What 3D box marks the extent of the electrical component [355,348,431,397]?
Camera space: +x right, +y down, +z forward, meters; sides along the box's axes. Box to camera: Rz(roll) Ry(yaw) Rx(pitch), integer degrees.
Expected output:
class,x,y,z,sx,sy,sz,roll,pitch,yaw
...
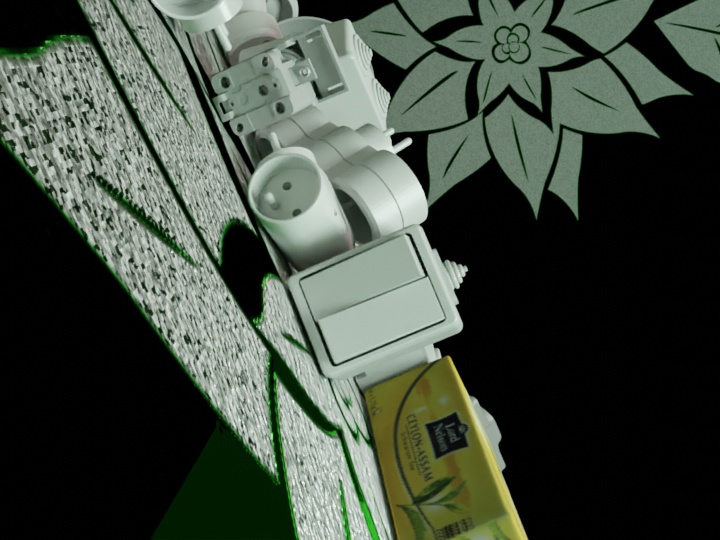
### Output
class,x,y,z,sx,sy,sz,roll,pitch,yaw
electrical component,0.022,0.064,0.760,0.055,0.050,0.089,-108,174,-53

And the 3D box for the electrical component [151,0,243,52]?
class,x,y,z,sx,sy,sz,roll,pitch,yaw
electrical component,-0.089,-0.157,0.589,0.077,0.044,0.079,-108,174,-52

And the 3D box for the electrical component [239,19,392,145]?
class,x,y,z,sx,sy,sz,roll,pitch,yaw
electrical component,-0.033,-0.121,0.758,0.099,0.100,0.048,63,19,-45

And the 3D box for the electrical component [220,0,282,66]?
class,x,y,z,sx,sy,sz,roll,pitch,yaw
electrical component,-0.084,-0.179,0.787,0.045,0.045,0.055,58,10,-67

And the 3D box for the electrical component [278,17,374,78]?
class,x,y,z,sx,sy,sz,roll,pitch,yaw
electrical component,-0.038,-0.141,0.839,0.064,0.099,0.099,85,-17,-82

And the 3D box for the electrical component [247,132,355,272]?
class,x,y,z,sx,sy,sz,roll,pitch,yaw
electrical component,-0.038,-0.045,0.629,0.077,0.043,0.079,60,8,-62

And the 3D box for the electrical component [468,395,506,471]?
class,x,y,z,sx,sy,sz,roll,pitch,yaw
electrical component,0.095,0.162,1.015,0.050,0.056,0.089,7,-50,48

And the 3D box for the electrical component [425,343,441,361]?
class,x,y,z,sx,sy,sz,roll,pitch,yaw
electrical component,0.041,0.092,0.947,0.099,0.064,0.099,-10,90,-89

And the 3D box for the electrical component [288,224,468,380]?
class,x,y,z,sx,sy,sz,roll,pitch,yaw
electrical component,0.015,0.016,0.605,0.061,0.096,0.061,45,23,-79

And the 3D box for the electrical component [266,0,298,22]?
class,x,y,z,sx,sy,sz,roll,pitch,yaw
electrical component,-0.092,-0.216,0.867,0.074,0.052,0.138,40,-13,35

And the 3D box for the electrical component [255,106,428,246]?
class,x,y,z,sx,sy,sz,roll,pitch,yaw
electrical component,-0.001,-0.070,0.693,0.138,0.074,0.052,37,-28,43

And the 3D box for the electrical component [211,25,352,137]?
class,x,y,z,sx,sy,sz,roll,pitch,yaw
electrical component,-0.053,-0.109,0.639,0.042,0.081,0.064,66,26,-10
